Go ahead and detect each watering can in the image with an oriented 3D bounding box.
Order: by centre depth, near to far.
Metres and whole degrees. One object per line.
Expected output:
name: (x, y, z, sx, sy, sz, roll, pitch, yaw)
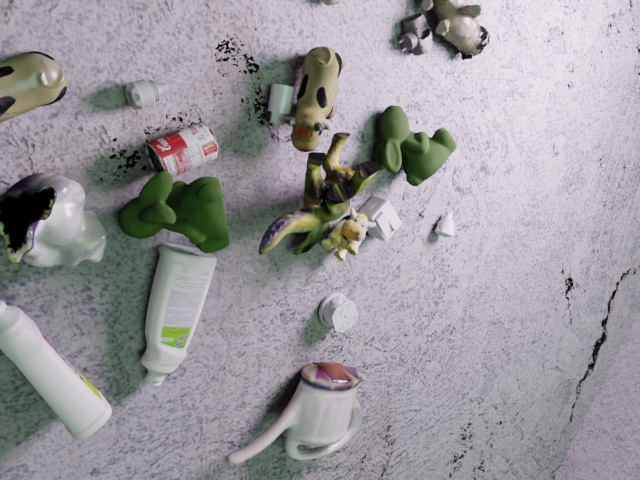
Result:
watering can: (-0.029, 0.381, 1.128, 0.347, 0.105, 0.223, 8, 97, -39)

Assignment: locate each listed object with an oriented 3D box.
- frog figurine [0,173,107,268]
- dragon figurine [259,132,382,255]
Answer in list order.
frog figurine: (-0.388, -0.025, 0.767, 0.158, 0.123, 0.138, 26, 78, -74)
dragon figurine: (0.003, -0.049, 0.980, 0.417, 0.123, 0.237, -45, 161, -34)
